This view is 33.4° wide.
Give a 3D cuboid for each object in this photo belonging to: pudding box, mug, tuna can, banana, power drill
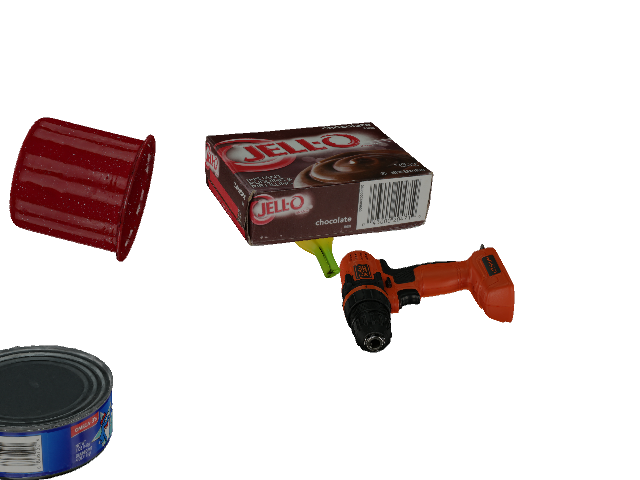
[{"bbox_3d":[-0.003,-0.036,0.631,0.113,0.039,0.090,-5,28,-21],"label":"pudding box"},{"bbox_3d":[-0.168,-0.044,0.768,0.081,0.093,0.117,14,20,-2],"label":"mug"},{"bbox_3d":[-0.153,0.090,0.565,0.086,0.034,0.086,3,22,-1],"label":"tuna can"},{"bbox_3d":[0.022,-0.025,0.854,0.037,0.069,0.197,-35,1,32],"label":"banana"},{"bbox_3d":[0.117,0.062,1.193,0.187,0.057,0.184,-3,28,-3],"label":"power drill"}]
